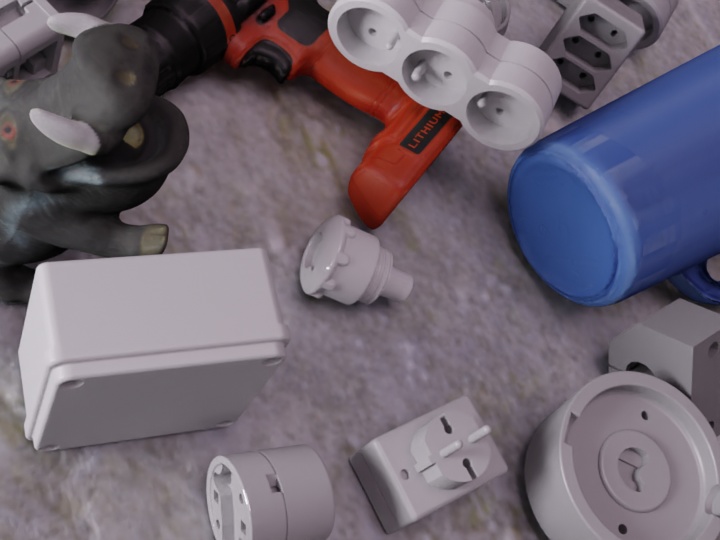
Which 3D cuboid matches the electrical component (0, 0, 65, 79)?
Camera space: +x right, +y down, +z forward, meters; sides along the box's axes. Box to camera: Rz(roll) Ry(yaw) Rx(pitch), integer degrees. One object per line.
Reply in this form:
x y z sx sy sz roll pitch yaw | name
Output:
-0.241 -0.146 0.543 0.186 0.105 0.060 46 58 2 | electrical component

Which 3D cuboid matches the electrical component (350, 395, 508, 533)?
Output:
0.044 0.097 0.566 0.066 0.076 0.047 -21 76 -29 | electrical component

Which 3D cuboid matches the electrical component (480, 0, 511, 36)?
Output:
0.063 -0.160 0.705 0.078 0.057 0.058 11 63 -18 | electrical component

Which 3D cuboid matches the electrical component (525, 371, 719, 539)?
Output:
0.145 0.118 0.608 0.108 0.060 0.108 9 64 -19 | electrical component

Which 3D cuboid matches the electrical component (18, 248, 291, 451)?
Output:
-0.102 0.039 0.514 0.109 0.108 0.056 -5 66 -24 | electrical component

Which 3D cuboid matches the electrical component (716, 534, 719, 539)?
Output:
0.243 0.183 0.618 0.150 0.061 0.089 -34 83 -31 | electrical component

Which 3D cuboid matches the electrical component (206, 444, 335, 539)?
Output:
-0.044 0.115 0.535 0.047 0.055 0.055 -7 70 -29 | electrical component

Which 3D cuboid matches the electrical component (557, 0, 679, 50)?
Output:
0.174 -0.229 0.785 0.138 0.052 0.073 36 58 -4 | electrical component

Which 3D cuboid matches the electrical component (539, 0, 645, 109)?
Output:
0.157 -0.161 0.745 0.047 0.065 0.076 31 30 -7 | electrical component

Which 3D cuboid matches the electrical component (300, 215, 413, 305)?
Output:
0.000 0.000 0.613 0.062 0.048 0.048 23 60 -20 | electrical component

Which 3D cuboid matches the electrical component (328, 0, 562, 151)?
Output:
0.056 -0.134 0.626 0.138 0.052 0.073 31 54 -4 | electrical component

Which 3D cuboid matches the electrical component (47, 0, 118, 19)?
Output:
-0.171 -0.187 0.598 0.099 0.099 0.064 30 53 -8 | electrical component
